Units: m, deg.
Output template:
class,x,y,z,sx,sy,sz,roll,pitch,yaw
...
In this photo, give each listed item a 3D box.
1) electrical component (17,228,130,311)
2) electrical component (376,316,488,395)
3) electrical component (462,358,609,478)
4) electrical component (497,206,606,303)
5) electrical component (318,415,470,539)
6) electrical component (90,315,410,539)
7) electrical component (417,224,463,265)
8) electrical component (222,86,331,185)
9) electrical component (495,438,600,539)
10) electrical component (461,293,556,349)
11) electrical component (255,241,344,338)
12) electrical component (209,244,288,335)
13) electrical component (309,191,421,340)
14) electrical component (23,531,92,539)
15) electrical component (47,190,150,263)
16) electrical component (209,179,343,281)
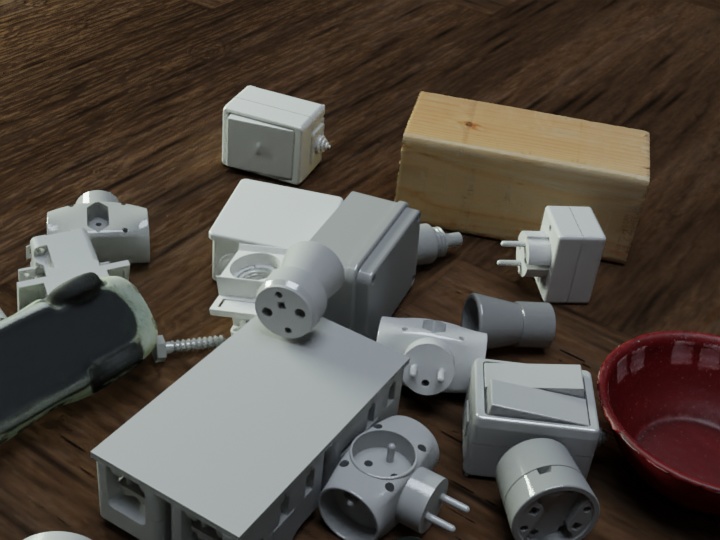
class,x,y,z,sx,sy,sz,roll,pitch,yaw
electrical component,-0.214,0.005,0.793,0.081,0.042,0.063,-12,57,-25
electrical component,0.048,0.064,0.752,0.077,0.043,0.079,9,12,4
electrical component,0.119,0.099,0.712,0.096,0.061,0.061,7,36,0
electrical component,0.150,-0.013,0.869,0.077,0.065,0.047,1,36,-8
electrical component,0.028,0.135,0.660,0.079,0.044,0.077,23,39,22
electrical component,-0.063,0.104,0.676,0.105,0.060,0.186,24,39,23
electrical component,0.056,-0.022,0.895,0.061,0.035,0.035,-8,38,-24
electrical component,-0.075,-0.121,0.988,0.096,0.061,0.061,17,37,14
electrical component,0.114,0.137,0.664,0.055,0.055,0.047,-1,32,-11
electrical component,0.114,0.041,0.812,0.065,0.044,0.044,3,35,-13
electrical component,-0.040,0.013,0.714,0.045,0.045,0.055,16,37,13
electrical component,-0.074,0.020,0.788,0.042,0.063,0.081,7,35,16
electrical component,0.000,0.000,0.817,0.057,0.078,0.113,16,36,17
electrical component,-0.161,0.176,0.564,0.078,0.058,0.057,1,38,-8
electrical component,-0.210,-0.037,0.863,0.077,0.043,0.079,-3,42,-13
electrical component,-0.067,-0.025,0.866,0.100,0.048,0.099,11,36,7
